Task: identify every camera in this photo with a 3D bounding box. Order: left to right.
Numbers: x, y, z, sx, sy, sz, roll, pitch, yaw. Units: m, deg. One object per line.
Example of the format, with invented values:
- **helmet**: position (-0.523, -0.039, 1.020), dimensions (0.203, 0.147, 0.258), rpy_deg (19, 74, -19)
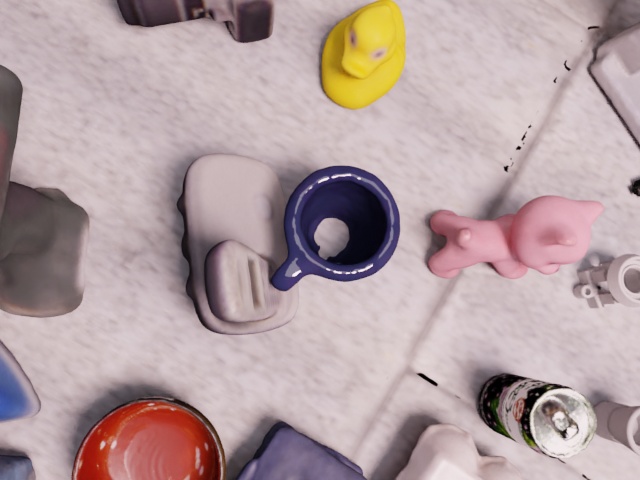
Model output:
- **camera**: position (-0.114, -0.249, 0.496), dimensions (0.137, 0.100, 0.143), rpy_deg (-14, 84, -8)

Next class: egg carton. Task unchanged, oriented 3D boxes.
- **egg carton**: position (0.099, 0.234, 0.472), dimensions (0.107, 0.069, 0.150), rpy_deg (34, 80, -1)

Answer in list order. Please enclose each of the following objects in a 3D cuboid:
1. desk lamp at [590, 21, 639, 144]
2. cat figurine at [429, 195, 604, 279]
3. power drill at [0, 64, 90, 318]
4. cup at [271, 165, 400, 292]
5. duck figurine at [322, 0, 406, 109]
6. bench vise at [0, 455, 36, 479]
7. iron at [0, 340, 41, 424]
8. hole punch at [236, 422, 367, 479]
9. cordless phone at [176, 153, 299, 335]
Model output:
- **desk lamp**: position (0.337, -0.198, 0.486), dimensions (0.118, 0.213, 0.203), rpy_deg (-32, 87, -10)
- **cat figurine**: position (0.168, -0.003, 0.488), dimensions (0.128, 0.117, 0.067), rpy_deg (-1, 82, -7)
- **power drill**: position (-0.228, 0.006, 0.393), dimensions (0.075, 0.208, 0.230), rpy_deg (1, 82, -6)
- **cup**: position (0.004, 0.002, 0.479), dimensions (0.092, 0.095, 0.118), rpy_deg (45, 80, 1)
- **duck figurine**: position (0.045, -0.178, 0.513), dimensions (0.077, 0.086, 0.105), rpy_deg (29, 80, -2)
- **bench vise**: position (-0.264, 0.232, 0.352), dimensions (0.121, 0.219, 0.207), rpy_deg (-15, 84, -8)
- **iron**: position (-0.340, 0.075, 0.404), dimensions (0.258, 0.141, 0.119), rpy_deg (25, 80, -3)
- **hole punch**: position (-0.022, 0.213, 0.450), dimensions (0.101, 0.091, 0.109), rpy_deg (31, 80, -2)
- **cordless phone**: position (-0.061, -0.002, 0.426), dimensions (0.094, 0.185, 0.147), rpy_deg (-11, 84, -8)
